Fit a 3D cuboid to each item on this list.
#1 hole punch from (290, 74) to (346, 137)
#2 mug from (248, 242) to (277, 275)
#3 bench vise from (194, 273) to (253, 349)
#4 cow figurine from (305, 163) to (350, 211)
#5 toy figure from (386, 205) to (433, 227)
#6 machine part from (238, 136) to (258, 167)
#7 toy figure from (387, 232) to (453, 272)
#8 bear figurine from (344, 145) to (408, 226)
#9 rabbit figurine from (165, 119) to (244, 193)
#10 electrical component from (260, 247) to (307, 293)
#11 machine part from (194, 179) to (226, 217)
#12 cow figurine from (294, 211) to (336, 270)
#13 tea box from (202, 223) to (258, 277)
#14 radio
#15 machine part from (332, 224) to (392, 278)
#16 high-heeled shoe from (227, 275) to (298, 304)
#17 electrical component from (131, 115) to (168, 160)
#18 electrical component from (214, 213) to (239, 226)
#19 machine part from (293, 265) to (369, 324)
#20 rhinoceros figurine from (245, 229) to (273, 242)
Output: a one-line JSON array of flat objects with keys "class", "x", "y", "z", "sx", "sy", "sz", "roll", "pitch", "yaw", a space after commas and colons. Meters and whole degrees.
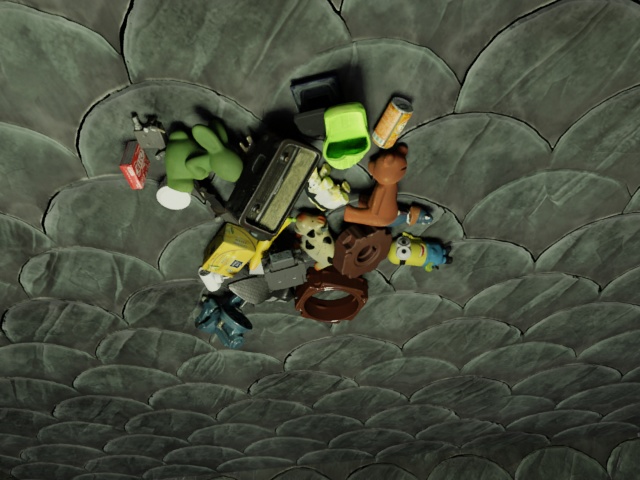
[{"class": "hole punch", "x": 0.001, "y": -0.281, "z": 1.140, "sx": 0.142, "sy": 0.092, "sz": 0.115, "roll": -13, "pitch": 164, "yaw": 9}, {"class": "mug", "x": -0.147, "y": 0.047, "z": 1.518, "sx": 0.107, "sy": 0.081, "sz": 0.109, "roll": 3, "pitch": 111, "yaw": -15}, {"class": "bench vise", "x": -0.266, "y": 0.206, "z": 1.644, "sx": 0.240, "sy": 0.224, "sz": 0.128, "roll": -50, "pitch": 132, "yaw": 5}, {"class": "cow figurine", "x": -0.009, "y": -0.136, "z": 1.312, "sx": 0.098, "sy": 0.068, "sz": 0.167, "roll": -25, "pitch": 134, "yaw": 33}, {"class": "toy figure", "x": 0.221, "y": -0.064, "z": 1.409, "sx": 0.154, "sy": 0.064, "sz": 0.057, "roll": -2, "pitch": 102, "yaw": -7}, {"class": "machine part", "x": -0.127, "y": -0.150, "z": 1.280, "sx": 0.079, "sy": 0.079, "sz": 0.243, "roll": -15, "pitch": 138, "yaw": 15}, {"class": "toy figure", "x": 0.279, "y": 0.041, "z": 1.518, "sx": 0.180, "sy": 0.082, "sz": 0.089, "roll": 7, "pitch": 136, "yaw": -14}, {"class": "bear figurine", "x": 0.138, "y": -0.134, "z": 1.290, "sx": 0.132, "sy": 0.120, "sz": 0.195, "roll": 16, "pitch": 124, "yaw": 27}, {"class": "rabbit figurine", "x": -0.246, "y": -0.187, "z": 1.200, "sx": 0.170, "sy": 0.121, "sz": 0.158, "roll": 10, "pitch": 115, "yaw": 15}, {"class": "electrical component", "x": -0.097, "y": 0.076, "z": 1.440, "sx": 0.115, "sy": 0.058, "sz": 0.134, "roll": -17, "pitch": 146, "yaw": -6}, {"class": "machine part", "x": -0.275, "y": -0.110, "z": 1.332, "sx": 0.039, "sy": 0.084, "sz": 0.138, "roll": -43, "pitch": 146, "yaw": -8}, {"class": "cow figurine", "x": -0.003, "y": -0.004, "z": 1.450, "sx": 0.127, "sy": 0.085, "sz": 0.194, "roll": -18, "pitch": 135, "yaw": 27}, {"class": "tea box", "x": -0.249, "y": 0.031, "z": 1.475, "sx": 0.098, "sy": 0.068, "sz": 0.169, "roll": 19, "pitch": 143, "yaw": -22}, {"class": "radio", "x": -0.106, "y": -0.128, "z": 1.196, "sx": 0.131, "sy": 0.073, "sz": 0.229, "roll": 17, "pitch": 106, "yaw": -50}, {"class": "machine part", "x": 0.117, "y": 0.026, "z": 1.456, "sx": 0.179, "sy": 0.056, "sz": 0.179, "roll": -24, "pitch": 141, "yaw": -21}, {"class": "high-heeled shoe", "x": -0.174, "y": 0.139, "z": 1.575, "sx": 0.248, "sy": 0.086, "sz": 0.145, "roll": 16, "pitch": 178, "yaw": -30}, {"class": "electrical component", "x": -0.375, "y": -0.229, "z": 1.200, "sx": 0.078, "sy": 0.045, "sz": 0.102, "roll": 0, "pitch": 139, "yaw": -1}, {"class": "electrical component", "x": -0.230, "y": -0.060, "z": 1.423, "sx": 0.094, "sy": 0.021, "sz": 0.063, "roll": -18, "pitch": 138, "yaw": 17}, {"class": "machine part", "x": 0.033, "y": 0.171, "z": 1.655, "sx": 0.201, "sy": 0.087, "sz": 0.201, "roll": 14, "pitch": 135, "yaw": -17}, {"class": "rhinoceros figurine", "x": -0.170, "y": -0.062, "z": 1.341, "sx": 0.073, "sy": 0.112, "sz": 0.190, "roll": -31, "pitch": 143, "yaw": -6}]
